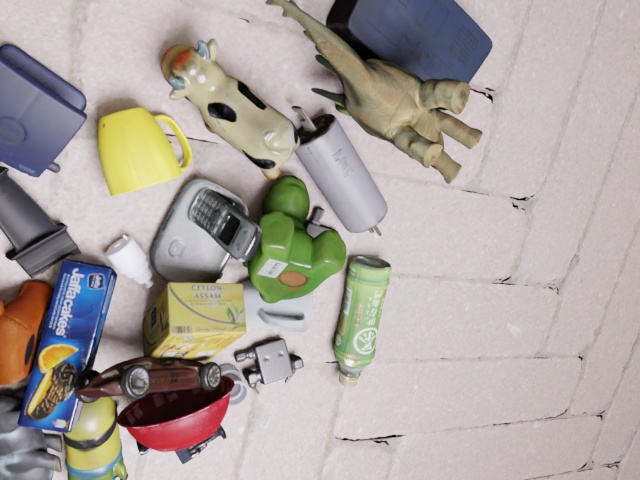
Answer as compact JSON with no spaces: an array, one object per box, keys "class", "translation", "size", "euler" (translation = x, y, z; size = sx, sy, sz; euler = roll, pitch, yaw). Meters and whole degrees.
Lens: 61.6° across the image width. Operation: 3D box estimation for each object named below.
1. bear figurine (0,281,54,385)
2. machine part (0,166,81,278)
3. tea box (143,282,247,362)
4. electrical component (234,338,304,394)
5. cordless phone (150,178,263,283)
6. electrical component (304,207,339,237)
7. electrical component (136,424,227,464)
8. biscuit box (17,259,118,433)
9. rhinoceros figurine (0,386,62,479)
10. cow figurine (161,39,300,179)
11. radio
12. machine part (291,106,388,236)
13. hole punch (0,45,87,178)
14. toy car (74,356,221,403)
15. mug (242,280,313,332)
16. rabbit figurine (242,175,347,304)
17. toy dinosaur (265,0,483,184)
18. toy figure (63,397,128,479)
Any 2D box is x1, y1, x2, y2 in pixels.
[{"class":"bear figurine","translation":[-0.432,0.108,0.621],"size":[0.196,0.132,0.120],"euler":[9,103,-10]},{"class":"machine part","translation":[-0.356,-0.022,0.641],"size":[0.084,0.039,0.138],"euler":[-28,120,-10]},{"class":"tea box","translation":[-0.170,0.112,0.706],"size":[0.098,0.169,0.068],"euler":[4,65,-29]},{"class":"electrical component","translation":[-0.080,0.200,0.859],"size":[0.102,0.045,0.078],"euler":[-20,87,-22]},{"class":"cordless phone","translation":[-0.134,0.013,0.679],"size":[0.088,0.184,0.146],"euler":[26,95,-36]},{"class":"electrical component","translation":[-0.002,-0.003,0.835],"size":[0.063,0.021,0.094],"euler":[14,100,-30]},{"class":"electrical component","translation":[-0.209,0.292,0.806],"size":[0.119,0.075,0.047],"euler":[-30,118,-19]},{"class":"biscuit box","translation":[-0.309,0.127,0.664],"size":[0.063,0.059,0.202],"euler":[14,80,-14]},{"class":"rhinoceros figurine","translation":[-0.402,0.289,0.708],"size":[0.112,0.073,0.190],"euler":[-7,110,-26]},{"class":"cow figurine","translation":[-0.112,-0.162,0.657],"size":[0.195,0.127,0.085],"euler":[40,85,-5]},{"class":"radio","translation":[0.130,-0.294,0.769],"size":[0.229,0.073,0.131],"euler":[28,95,-30]},{"class":"machine part","translation":[0.031,-0.094,0.785],"size":[0.079,0.079,0.243],"euler":[-40,121,-9]},{"class":"hole punch","translation":[-0.328,-0.135,0.586],"size":[0.142,0.092,0.115],"euler":[35,94,-35]},{"class":"toy car","translation":[-0.211,0.173,0.677],"size":[0.202,0.089,0.053],"euler":[23,61,-60]},{"class":"mug","translation":[-0.070,0.101,0.794],"size":[0.107,0.110,0.080],"euler":[6,115,-14]},{"class":"rabbit figurine","translation":[-0.041,-0.006,0.747],"size":[0.121,0.170,0.159],"euler":[12,139,-16]},{"class":"toy dinosaur","translation":[0.086,-0.176,0.692],"size":[0.105,0.199,0.471],"euler":[-59,154,3]},{"class":"toy figure","translation":[-0.312,0.288,0.744],"size":[0.082,0.089,0.180],"euler":[-6,108,-30]}]
